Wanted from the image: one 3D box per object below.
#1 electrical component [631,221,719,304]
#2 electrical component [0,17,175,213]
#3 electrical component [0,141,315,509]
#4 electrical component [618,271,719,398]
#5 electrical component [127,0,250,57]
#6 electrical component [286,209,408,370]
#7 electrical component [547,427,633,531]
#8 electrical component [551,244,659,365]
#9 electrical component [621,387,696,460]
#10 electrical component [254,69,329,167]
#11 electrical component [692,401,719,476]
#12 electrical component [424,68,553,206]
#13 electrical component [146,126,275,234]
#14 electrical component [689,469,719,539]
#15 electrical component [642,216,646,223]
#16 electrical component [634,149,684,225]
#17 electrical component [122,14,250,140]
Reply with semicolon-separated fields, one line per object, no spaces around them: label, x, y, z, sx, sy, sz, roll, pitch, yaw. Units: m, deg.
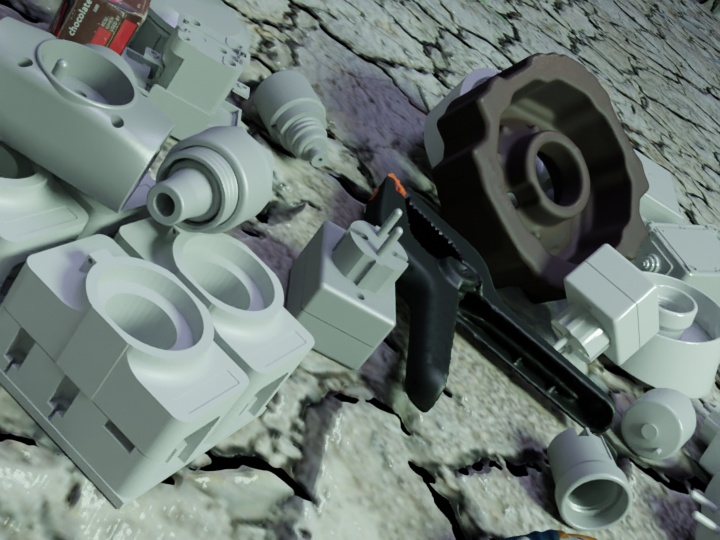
electrical component;0.260;0.003;0.884;0.096;0.061;0.061;1;44;-34
electrical component;-0.116;-0.070;0.445;0.077;0.044;0.079;33;28;-10
electrical component;-0.119;-0.004;0.459;0.186;0.060;0.105;44;28;10
electrical component;0.215;0.047;0.779;0.099;0.064;0.099;9;31;-6
electrical component;-0.115;-0.148;0.687;0.080;0.051;0.080;28;29;-18
electrical component;0.000;0.000;0.574;0.047;0.076;0.065;29;29;-17
electrical component;0.125;0.114;0.593;0.040;0.040;0.046;29;23;-18
electrical component;0.152;0.035;0.705;0.047;0.077;0.065;45;-10;32
electrical component;0.200;0.097;0.705;0.040;0.040;0.078;47;29;16
electrical component;-0.041;-0.098;0.710;0.040;0.040;0.078;10;38;-42
electrical component;0.262;0.115;0.744;0.066;0.047;0.077;9;26;-43
electrical component;0.098;-0.095;0.839;0.108;0.060;0.108;20;55;-32
electrical component;-0.066;-0.035;0.454;0.043;0.043;0.062;41;29;6
electrical component;0.223;0.156;0.630;0.074;0.052;0.138;34;28;-7
electrical component;0.210;-0.045;0.924;0.055;0.045;0.045;45;28;13
electrical component;0.251;-0.061;0.976;0.062;0.061;0.096;29;29;-17
electrical component;-0.101;-0.113;0.638;0.081;0.063;0.042;27;29;-21
